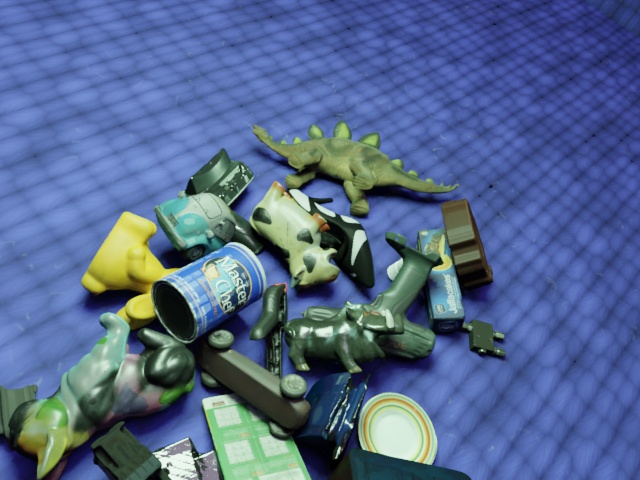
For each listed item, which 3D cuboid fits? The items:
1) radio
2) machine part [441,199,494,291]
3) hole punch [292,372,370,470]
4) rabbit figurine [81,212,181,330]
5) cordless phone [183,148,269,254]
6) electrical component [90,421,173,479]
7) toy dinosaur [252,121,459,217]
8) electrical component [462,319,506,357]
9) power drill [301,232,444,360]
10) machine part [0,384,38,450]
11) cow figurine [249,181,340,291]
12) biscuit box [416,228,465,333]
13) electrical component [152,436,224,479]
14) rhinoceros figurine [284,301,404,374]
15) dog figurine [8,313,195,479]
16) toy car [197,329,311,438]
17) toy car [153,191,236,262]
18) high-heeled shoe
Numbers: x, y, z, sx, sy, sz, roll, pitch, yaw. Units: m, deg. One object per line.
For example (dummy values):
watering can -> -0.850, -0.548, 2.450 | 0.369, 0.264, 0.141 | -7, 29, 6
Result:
radio -> 0.122, 0.366, 0.714 | 0.229, 0.073, 0.131 | 22, 25, -23
machine part -> 0.287, 0.006, 1.046 | 0.056, 0.179, 0.179 | -18, 51, 19
hole punch -> 0.012, 0.258, 0.789 | 0.092, 0.115, 0.142 | 25, 49, 10
rabbit figurine -> -0.268, 0.060, 0.844 | 0.173, 0.122, 0.162 | 30, 50, -20
cordless phone -> -0.155, -0.068, 1.013 | 0.184, 0.088, 0.146 | 38, 50, -3
electrical component -> -0.217, 0.281, 0.641 | 0.119, 0.074, 0.048 | 44, 53, 12
toy dinosaur -> 0.082, -0.156, 1.137 | 0.471, 0.105, 0.199 | 21, 46, -9
electrical component -> 0.301, 0.183, 1.002 | 0.094, 0.021, 0.063 | 18, 51, -7
power drill -> 0.108, 0.092, 0.921 | 0.232, 0.086, 0.207 | 25, 79, -6
machine part -> -0.439, 0.237, 0.694 | 0.139, 0.039, 0.084 | -7, 62, -26
cow figurine -> -0.044, 0.004, 0.953 | 0.195, 0.085, 0.127 | 41, 89, 12
biscuit box -> 0.227, 0.074, 1.026 | 0.059, 0.062, 0.203 | -4, 53, 1
electrical component -> -0.191, 0.328, 0.697 | 0.134, 0.058, 0.115 | -16, 63, -28
rhinoceros figurine -> 0.038, 0.154, 0.852 | 0.190, 0.073, 0.112 | -6, 79, 3
dog figurine -> -0.285, 0.224, 0.711 | 0.191, 0.108, 0.219 | 24, 51, -6
toy car -> -0.099, 0.202, 0.780 | 0.202, 0.089, 0.053 | 26, 30, 27
toy car -> -0.191, -0.023, 0.895 | 0.103, 0.161, 0.109 | -40, 67, 3
high-heeled shoe -> -0.002, -0.003, 1.003 | 0.145, 0.086, 0.249 | -10, 52, -25
